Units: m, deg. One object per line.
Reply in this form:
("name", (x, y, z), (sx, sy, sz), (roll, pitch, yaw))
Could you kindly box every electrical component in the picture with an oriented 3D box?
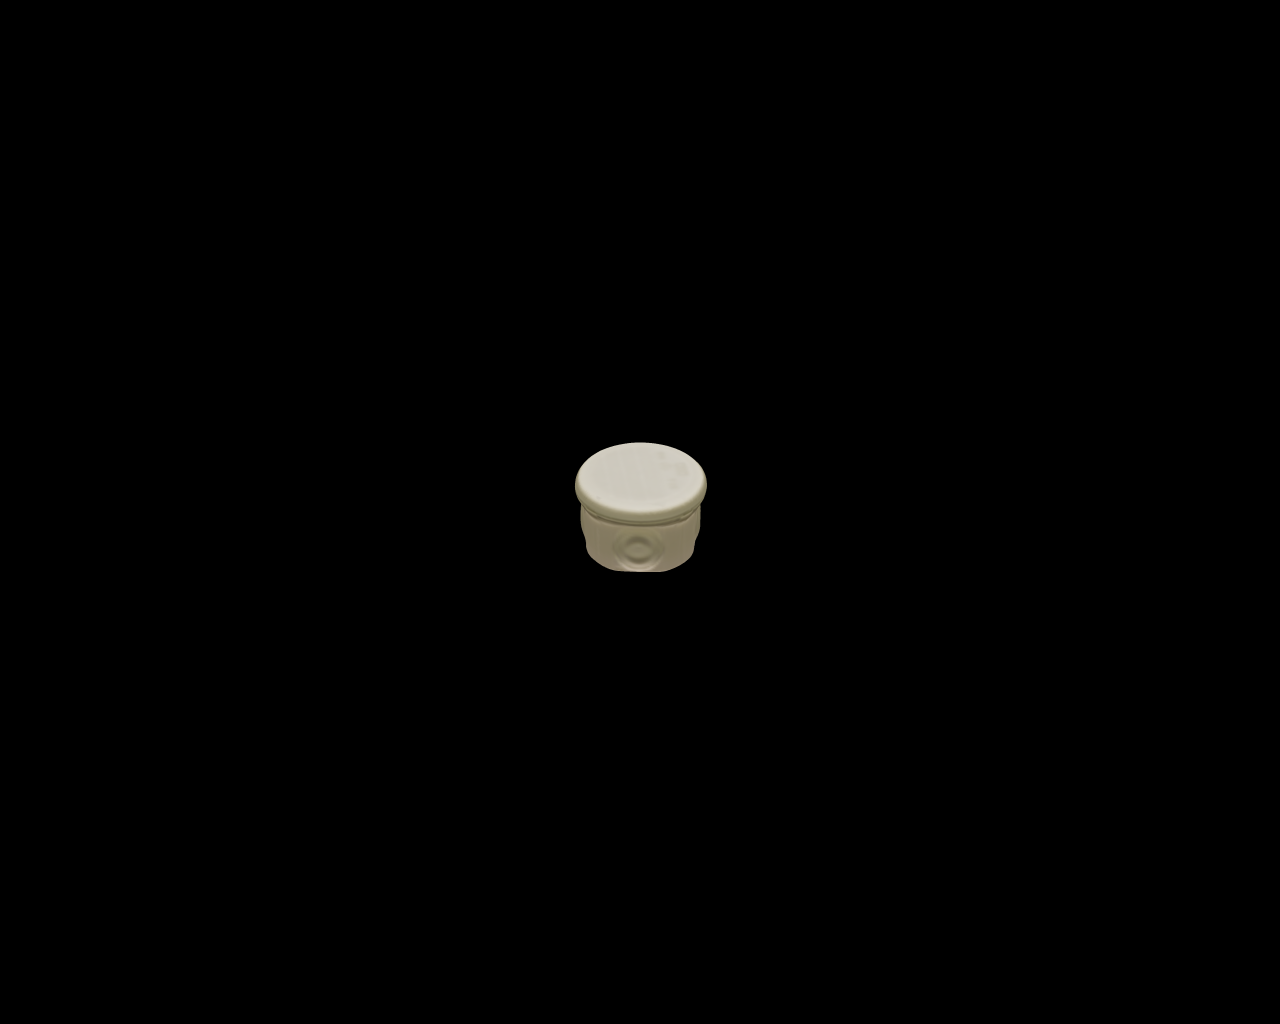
("electrical component", (0.001, -0.003, 0.650), (0.080, 0.050, 0.080), (0, 36, 0))
